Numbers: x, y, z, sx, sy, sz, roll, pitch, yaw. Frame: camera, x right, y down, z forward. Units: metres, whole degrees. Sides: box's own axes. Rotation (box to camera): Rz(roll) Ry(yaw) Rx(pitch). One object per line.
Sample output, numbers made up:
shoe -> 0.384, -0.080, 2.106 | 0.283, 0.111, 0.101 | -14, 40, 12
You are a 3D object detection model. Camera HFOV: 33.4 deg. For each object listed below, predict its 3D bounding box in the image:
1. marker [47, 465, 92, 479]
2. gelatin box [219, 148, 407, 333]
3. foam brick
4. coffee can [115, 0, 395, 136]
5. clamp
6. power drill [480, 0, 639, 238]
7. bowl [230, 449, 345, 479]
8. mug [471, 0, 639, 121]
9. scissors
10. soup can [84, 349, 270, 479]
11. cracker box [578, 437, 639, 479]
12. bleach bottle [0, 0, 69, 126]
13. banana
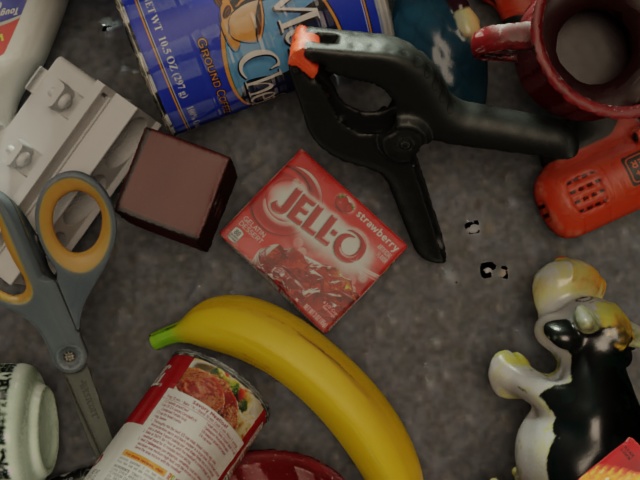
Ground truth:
marker -> -0.161, 0.151, 0.635 | 0.121, 0.020, 0.020 | -17, 85, -2
gelatin box -> -0.004, 0.001, 0.646 | 0.089, 0.030, 0.073 | 44, 85, 3
foam brick -> -0.083, -0.027, 0.625 | 0.051, 0.078, 0.053 | 20, 86, 0
coffee can -> -0.040, -0.132, 0.623 | 0.140, 0.103, 0.103 | -21, 85, -2
clamp -> 0.046, -0.055, 0.605 | 0.171, 0.039, 0.120 | 28, 119, -16
power drill -> 0.188, -0.116, 0.645 | 0.184, 0.057, 0.188 | -25, 85, -3
bowl -> -0.038, 0.199, 0.590 | 0.162, 0.055, 0.162 | -15, 43, 14
mug -> 0.140, -0.107, 0.575 | 0.117, 0.081, 0.093 | -5, 91, -1
scissors -> -0.127, 0.047, 0.594 | 0.096, 0.016, 0.201 | -32, 110, -2
soup can -> -0.082, 0.121, 0.596 | 0.068, 0.069, 0.102 | 33, 61, 3
cracker box -> 0.130, 0.229, 0.536 | 0.214, 0.072, 0.164 | -41, 109, 7
bleach bottle -> -0.193, -0.149, 0.646 | 0.102, 0.068, 0.251 | 10, 87, -6
banana -> -0.006, 0.089, 0.632 | 0.198, 0.037, 0.070 | 36, 126, 5
